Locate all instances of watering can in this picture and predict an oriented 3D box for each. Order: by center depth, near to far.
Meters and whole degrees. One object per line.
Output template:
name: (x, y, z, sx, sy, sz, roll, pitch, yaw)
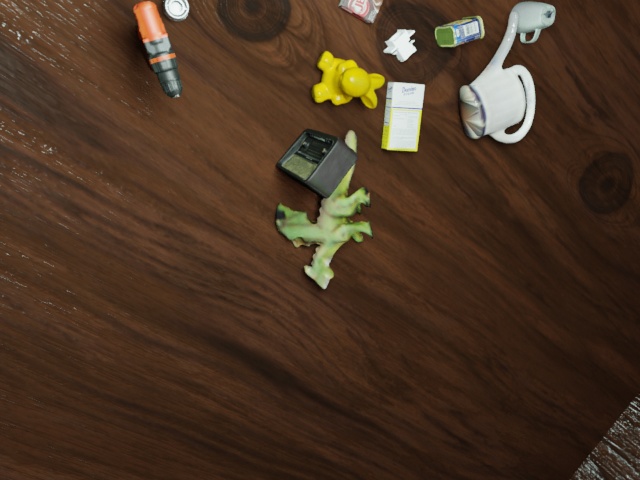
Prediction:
watering can: (0.476, -0.416, 1.397, 0.225, 0.342, 0.105, -23, 23, -10)

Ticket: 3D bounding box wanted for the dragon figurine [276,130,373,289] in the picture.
dragon figurine: (0.004, -0.068, 1.347, 0.243, 0.405, 0.124, -12, 18, -7)
